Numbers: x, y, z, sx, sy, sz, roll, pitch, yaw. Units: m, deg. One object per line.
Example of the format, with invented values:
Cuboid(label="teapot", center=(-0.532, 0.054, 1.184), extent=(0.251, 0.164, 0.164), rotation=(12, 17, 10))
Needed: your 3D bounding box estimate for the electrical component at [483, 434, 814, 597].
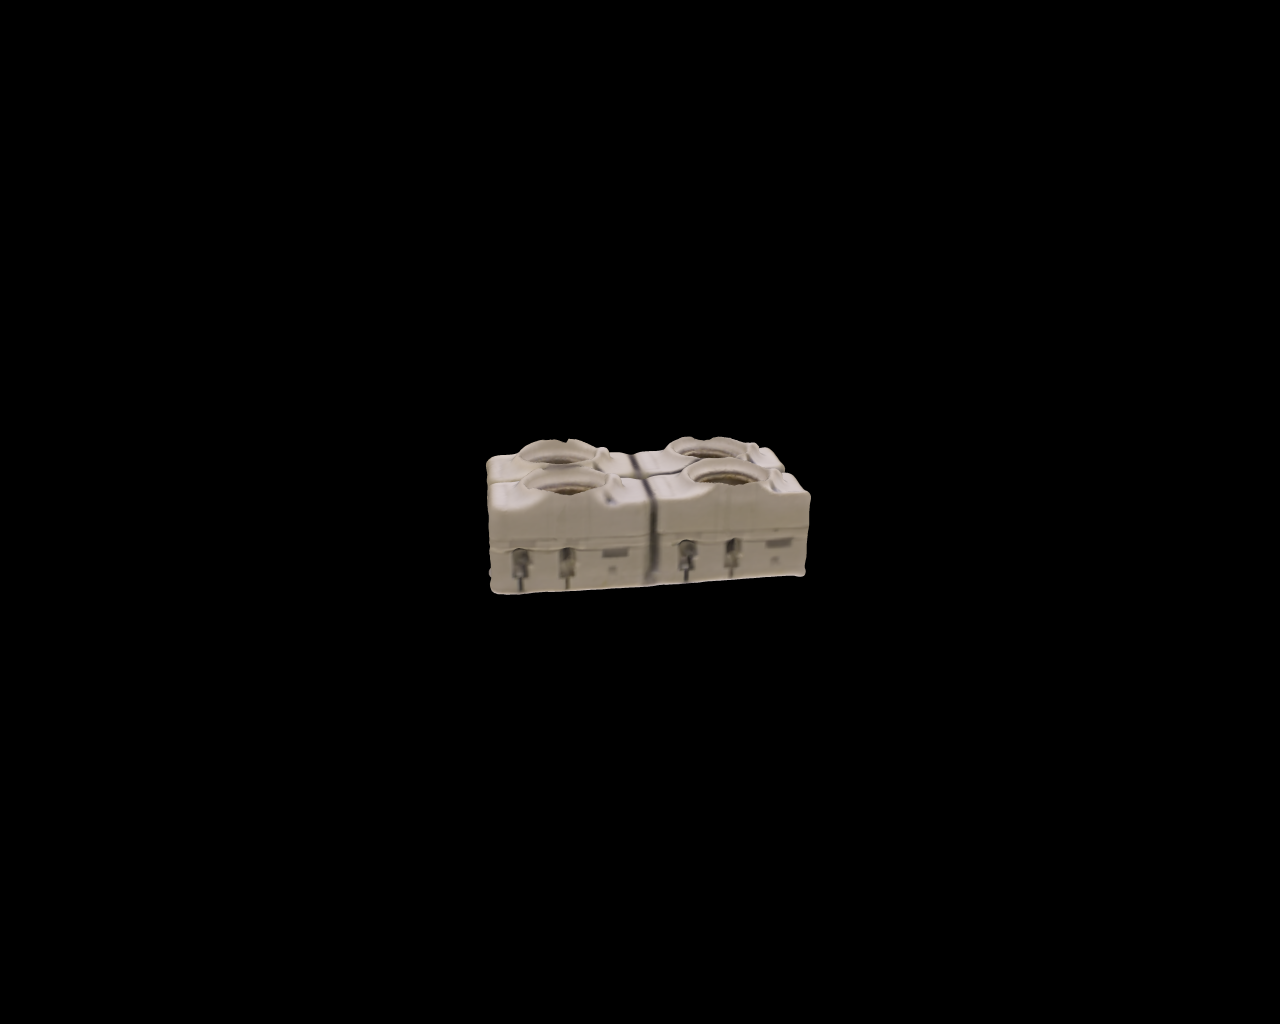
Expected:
Cuboid(label="electrical component", center=(0.001, -0.003, 0.650), extent=(0.186, 0.060, 0.105), rotation=(-3, 20, -7))
